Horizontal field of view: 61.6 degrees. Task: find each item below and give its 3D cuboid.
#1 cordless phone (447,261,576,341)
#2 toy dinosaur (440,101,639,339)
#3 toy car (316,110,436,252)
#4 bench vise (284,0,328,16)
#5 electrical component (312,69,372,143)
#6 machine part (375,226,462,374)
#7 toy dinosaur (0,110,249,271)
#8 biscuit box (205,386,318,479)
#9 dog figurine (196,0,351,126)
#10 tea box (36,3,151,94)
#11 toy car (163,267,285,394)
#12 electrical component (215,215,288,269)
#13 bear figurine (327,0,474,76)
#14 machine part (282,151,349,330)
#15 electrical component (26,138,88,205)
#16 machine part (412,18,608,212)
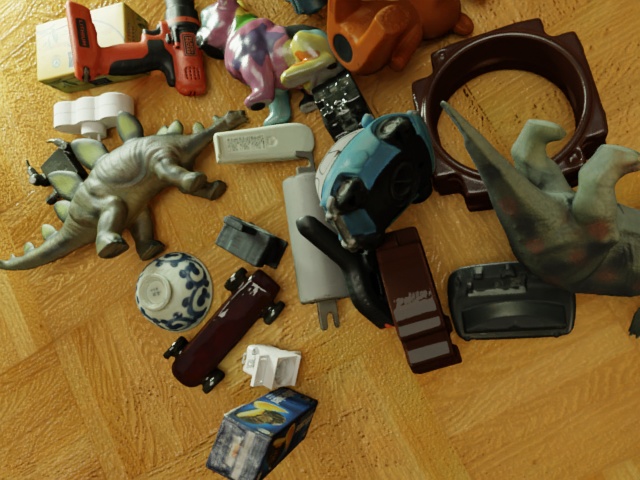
[{"bbox_3d":[0.228,0.027,0.658,0.147,0.088,0.184,-6,72,17],"label":"cordless phone"},{"bbox_3d":[0.285,-0.002,0.550,0.405,0.131,0.192,16,107,-1],"label":"toy dinosaur"},{"bbox_3d":[0.051,-0.068,0.598,0.103,0.109,0.161,23,65,44],"label":"toy car"},{"bbox_3d":[0.001,-0.391,0.642,0.241,0.129,0.223,8,126,36],"label":"bench vise"},{"bbox_3d":[0.043,-0.149,0.690,0.058,0.134,0.114,-27,122,10],"label":"electrical component"},{"bbox_3d":[0.114,0.070,0.631,0.056,0.179,0.179,-18,80,11],"label":"machine part"},{"bbox_3d":[-0.308,-0.063,0.810,0.471,0.105,0.199,-37,68,1],"label":"toy dinosaur"},{"bbox_3d":[-0.061,0.229,0.652,0.059,0.202,0.062,20,90,15],"label":"biscuit box"},{"bbox_3d":[-0.075,-0.281,0.754,0.192,0.108,0.219,-26,76,14],"label":"dog figurine"},{"bbox_3d":[-0.364,-0.304,0.863,0.170,0.068,0.098,-8,83,15],"label":"tea box"},{"bbox_3d":[-0.134,0.126,0.762,0.089,0.053,0.202,41,96,1],"label":"toy car"},{"bbox_3d":[-0.098,0.002,0.728,0.075,0.119,0.047,27,93,15],"label":"electrical component"},{"bbox_3d":[0.108,-0.283,0.659,0.196,0.132,0.120,-31,76,-17],"label":"bear figurine"},{"bbox_3d":[-0.001,-0.002,0.721,0.079,0.079,0.243,-11,81,16],"label":"machine part"},{"bbox_3d":[-0.431,-0.117,0.878,0.102,0.045,0.078,-37,75,11],"label":"electrical component"},{"bbox_3d":[0.222,-0.148,0.650,0.202,0.087,0.201,-13,74,14],"label":"machine part"}]
